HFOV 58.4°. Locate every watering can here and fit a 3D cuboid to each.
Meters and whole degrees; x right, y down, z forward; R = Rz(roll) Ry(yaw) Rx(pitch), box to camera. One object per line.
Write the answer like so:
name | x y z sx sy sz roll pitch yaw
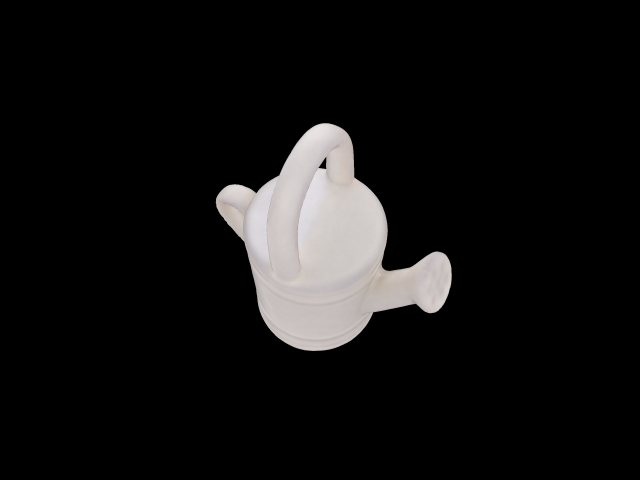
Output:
watering can | 0.005 0.000 0.401 0.172 0.194 0.101 6 60 4
